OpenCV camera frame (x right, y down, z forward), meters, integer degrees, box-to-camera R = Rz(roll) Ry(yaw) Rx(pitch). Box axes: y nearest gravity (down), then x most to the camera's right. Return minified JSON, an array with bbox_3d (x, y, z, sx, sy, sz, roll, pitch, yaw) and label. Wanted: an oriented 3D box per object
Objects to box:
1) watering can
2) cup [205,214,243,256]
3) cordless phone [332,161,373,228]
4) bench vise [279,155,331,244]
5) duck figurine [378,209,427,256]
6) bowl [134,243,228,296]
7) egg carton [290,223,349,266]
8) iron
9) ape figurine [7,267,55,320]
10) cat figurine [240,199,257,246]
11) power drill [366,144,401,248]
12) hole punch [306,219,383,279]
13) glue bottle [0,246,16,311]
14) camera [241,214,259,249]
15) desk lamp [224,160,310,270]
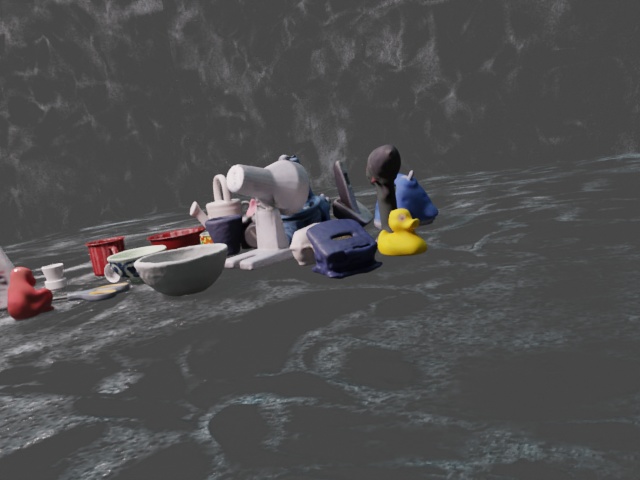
[{"bbox_3d":[-0.281,-0.090,1.642,0.100,0.194,0.173,-1,12,42],"label":"watering can"},{"bbox_3d":[-0.232,-0.010,1.403,0.092,0.095,0.117,-12,9,-22],"label":"cup"},{"bbox_3d":[0.081,-0.123,1.533,0.094,0.185,0.148,-6,9,14],"label":"cordless phone"},{"bbox_3d":[-0.050,-0.103,1.414,0.121,0.220,0.208,-6,9,14],"label":"bench vise"},{"bbox_3d":[0.153,-0.017,1.095,0.078,0.086,0.104,-16,11,-39],"label":"duck figurine"},{"bbox_3d":[-0.243,0.059,1.032,0.167,0.075,0.167,-8,9,2],"label":"bowl"},{"bbox_3d":[0.011,0.004,1.153,0.107,0.069,0.151,-5,9,23],"label":"egg carton"},{"bbox_3d":[0.188,-0.102,1.428,0.119,0.141,0.257,-11,9,-17],"label":"iron"},{"bbox_3d":[-0.531,0.093,1.035,0.077,0.092,0.076,-4,10,29],"label":"ape figurine"},{"bbox_3d":[-0.187,-0.051,1.553,0.128,0.118,0.067,-11,9,-14],"label":"cat figurine"},{"bbox_3d":[0.141,-0.091,1.183,0.075,0.208,0.229,-9,9,-1],"label":"power drill"},{"bbox_3d":[0.042,0.012,0.997,0.109,0.091,0.101,-12,9,-22],"label":"hole punch"},{"bbox_3d":[-0.639,0.053,1.132,0.078,0.173,0.037,-12,9,-18],"label":"glue bottle"},{"bbox_3d":[-0.147,-0.029,1.426,0.142,0.101,0.137,-5,9,21],"label":"camera"},{"bbox_3d":[-0.115,-0.061,1.219,0.117,0.213,0.204,-1,12,41],"label":"desk lamp"}]
